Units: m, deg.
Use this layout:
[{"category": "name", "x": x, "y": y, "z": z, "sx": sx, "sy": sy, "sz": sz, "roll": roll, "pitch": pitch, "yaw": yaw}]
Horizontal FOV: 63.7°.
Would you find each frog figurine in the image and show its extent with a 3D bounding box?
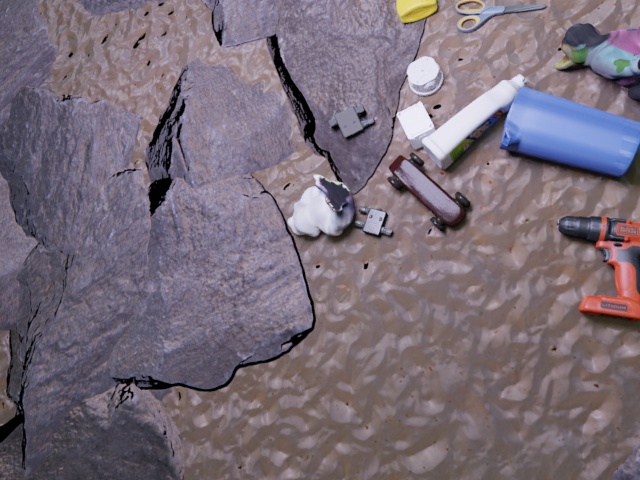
[{"category": "frog figurine", "x": 0.004, "y": -0.060, "z": 1.195, "sx": 0.139, "sy": 0.124, "sz": 0.156, "roll": 49, "pitch": 132, "yaw": 17}]
